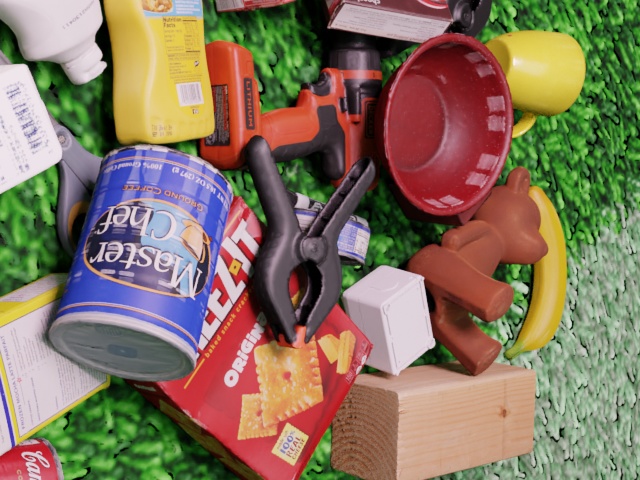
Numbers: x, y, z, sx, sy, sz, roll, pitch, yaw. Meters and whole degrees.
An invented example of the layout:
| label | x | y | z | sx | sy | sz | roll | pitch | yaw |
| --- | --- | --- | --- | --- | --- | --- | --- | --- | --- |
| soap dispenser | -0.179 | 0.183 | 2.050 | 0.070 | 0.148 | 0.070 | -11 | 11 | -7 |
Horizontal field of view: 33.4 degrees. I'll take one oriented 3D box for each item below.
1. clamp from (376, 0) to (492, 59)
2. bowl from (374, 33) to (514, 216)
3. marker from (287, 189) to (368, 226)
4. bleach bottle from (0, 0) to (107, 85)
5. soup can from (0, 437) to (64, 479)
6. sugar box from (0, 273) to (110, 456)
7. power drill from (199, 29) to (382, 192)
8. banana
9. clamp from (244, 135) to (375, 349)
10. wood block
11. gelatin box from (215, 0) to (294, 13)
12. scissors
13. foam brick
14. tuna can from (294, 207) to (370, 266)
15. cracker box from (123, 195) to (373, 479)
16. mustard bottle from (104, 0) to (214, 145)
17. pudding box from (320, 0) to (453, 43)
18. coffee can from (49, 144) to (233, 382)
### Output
| label | x | y | z | sx | sy | sz | roll | pitch | yaw |
| --- | --- | --- | --- | --- | --- | --- | --- | --- | --- |
| clamp | 0.125 | -0.222 | 1.059 | 0.164 | 0.036 | 0.210 | 32 | 72 | -49 |
| bowl | 0.101 | -0.104 | 0.962 | 0.161 | 0.055 | 0.162 | -7 | 102 | -38 |
| marker | -0.003 | -0.027 | 0.979 | 0.120 | 0.020 | 0.020 | 20 | 81 | -42 |
| bleach bottle | -0.229 | -0.210 | 0.724 | 0.102 | 0.068 | 0.250 | -48 | 126 | -26 |
| soup can | -0.241 | 0.178 | 0.749 | 0.102 | 0.069 | 0.068 | 2 | 93 | -41 |
| sugar box | -0.220 | 0.092 | 0.738 | 0.175 | 0.048 | 0.093 | -29 | 113 | -57 |
| power drill | -0.018 | -0.130 | 0.928 | 0.187 | 0.057 | 0.184 | -5 | 94 | -41 |
| banana | 0.251 | 0.040 | 1.206 | 0.069 | 0.037 | 0.198 | 5 | 91 | -43 |
| clamp | -0.006 | 0.001 | 0.869 | 0.120 | 0.039 | 0.171 | -2 | 94 | -26 |
| wood block | 0.116 | 0.177 | 1.062 | 0.205 | 0.090 | 0.091 | -1 | 94 | -42 |
| gelatin box | -0.035 | -0.211 | 0.882 | 0.073 | 0.089 | 0.030 | -26 | 111 | -38 |
| scissors | -0.200 | -0.055 | 0.797 | 0.201 | 0.016 | 0.096 | 41 | 67 | -37 |
| foam brick | 0.116 | -0.051 | 1.046 | 0.053 | 0.078 | 0.051 | -48 | 125 | -28 |
| tuna can | 0.001 | -0.002 | 0.939 | 0.086 | 0.086 | 0.034 | 19 | 80 | -42 |
| cracker box | -0.065 | 0.090 | 0.899 | 0.213 | 0.072 | 0.164 | 49 | 62 | -34 |
| mustard bottle | -0.126 | -0.172 | 0.820 | 0.096 | 0.058 | 0.191 | -20 | 108 | -59 |
| pudding box | 0.052 | -0.221 | 0.935 | 0.113 | 0.039 | 0.090 | 2 | 54 | -25 |
| coffee can | -0.125 | 0.018 | 0.766 | 0.102 | 0.103 | 0.140 | 36 | 53 | -39 |
